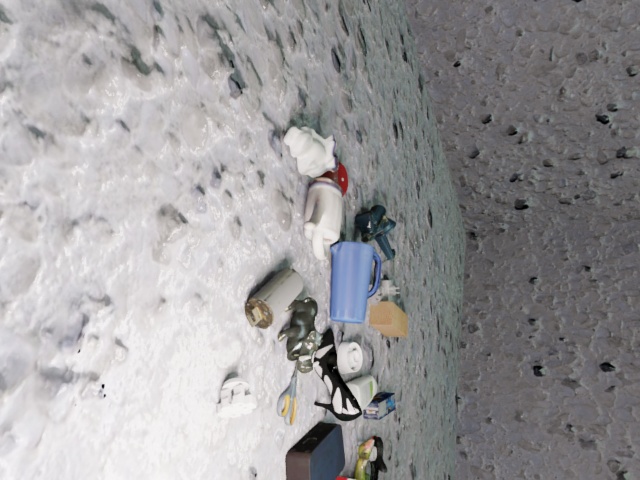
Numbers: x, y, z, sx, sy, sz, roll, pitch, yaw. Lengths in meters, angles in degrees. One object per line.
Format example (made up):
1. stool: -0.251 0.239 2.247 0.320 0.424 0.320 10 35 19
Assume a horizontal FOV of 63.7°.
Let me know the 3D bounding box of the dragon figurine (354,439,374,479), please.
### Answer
1. dragon figurine: 0.131 0.824 1.590 0.243 0.122 0.409 -12 106 -74

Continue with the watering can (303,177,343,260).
1. watering can: 0.004 -0.071 1.417 0.343 0.104 0.227 69 24 -72

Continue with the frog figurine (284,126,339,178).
1. frog figurine: -0.038 -0.248 1.437 0.159 0.122 0.138 10 84 -28
